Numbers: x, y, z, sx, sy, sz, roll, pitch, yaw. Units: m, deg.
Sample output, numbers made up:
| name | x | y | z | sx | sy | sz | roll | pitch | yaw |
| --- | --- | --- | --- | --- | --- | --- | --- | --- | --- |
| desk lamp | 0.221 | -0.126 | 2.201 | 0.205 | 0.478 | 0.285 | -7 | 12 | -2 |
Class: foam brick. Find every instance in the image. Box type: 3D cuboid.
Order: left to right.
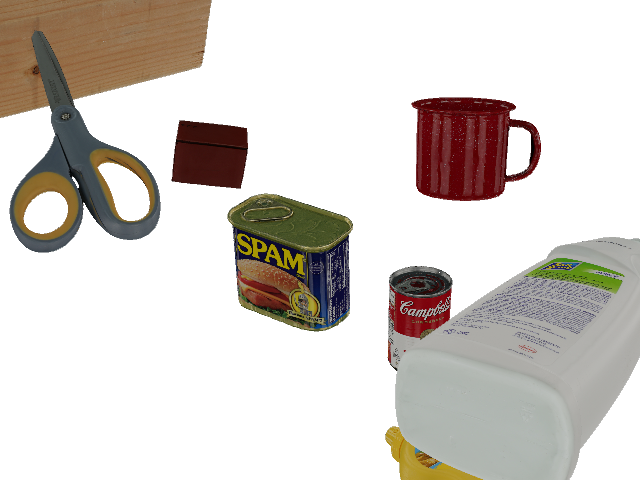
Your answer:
| name | x | y | z | sx | sy | sz | roll | pitch | yaw |
| --- | --- | --- | --- | --- | --- | --- | --- | --- | --- |
| foam brick | -0.120 | -0.094 | 1.163 | 0.078 | 0.051 | 0.053 | 6 | 30 | -6 |

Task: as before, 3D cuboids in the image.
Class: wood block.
| name | x | y | z | sx | sy | sz | roll | pitch | yaw |
| --- | --- | --- | --- | --- | --- | --- | --- | --- | --- |
| wood block | -0.197 | -0.173 | 0.840 | 0.205 | 0.091 | 0.090 | -21 | 53 | -35 |

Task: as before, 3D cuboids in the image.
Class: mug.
| name | x | y | z | sx | sy | sz | roll | pitch | yaw |
| --- | --- | --- | --- | --- | --- | --- | --- | --- | --- |
| mug | 0.140 | -0.082 | 0.964 | 0.117 | 0.081 | 0.093 | 4 | 16 | 13 |

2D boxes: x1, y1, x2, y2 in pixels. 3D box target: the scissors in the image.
| name | x | y | z | sx | sy | sz | roll | pitch | yaw |
| --- | --- | --- | --- | --- | --- | --- | --- | --- | --- |
| scissors | -0.172 | -0.061 | 0.667 | 0.096 | 0.016 | 0.202 | -30 | 56 | -22 |

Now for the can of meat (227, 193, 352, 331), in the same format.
| name | x | y | z | sx | sy | sz | roll | pitch | yaw |
| --- | --- | --- | --- | --- | --- | --- | --- | --- | --- |
| can of meat | -0.024 | 0.019 | 0.869 | 0.102 | 0.084 | 0.057 | 19 | 36 | 31 |

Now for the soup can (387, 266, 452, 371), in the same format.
| name | x | y | z | sx | sy | sz | roll | pitch | yaw |
| --- | --- | --- | --- | --- | --- | --- | --- | --- | --- |
| soup can | 0.107 | 0.088 | 1.163 | 0.068 | 0.102 | 0.068 | 0 | 25 | 0 |

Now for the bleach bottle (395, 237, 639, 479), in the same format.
| name | x | y | z | sx | sy | sz | roll | pitch | yaw |
| --- | --- | --- | --- | --- | --- | --- | --- | --- | --- |
| bleach bottle | 0.148 | 0.051 | 0.618 | 0.103 | 0.068 | 0.250 | 15 | 26 | 33 |

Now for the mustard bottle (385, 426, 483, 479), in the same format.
| name | x | y | z | sx | sy | sz | roll | pitch | yaw |
| --- | --- | --- | --- | --- | --- | --- | --- | --- | --- |
| mustard bottle | 0.132 | 0.219 | 1.006 | 0.096 | 0.058 | 0.192 | -14 | 24 | -37 |
